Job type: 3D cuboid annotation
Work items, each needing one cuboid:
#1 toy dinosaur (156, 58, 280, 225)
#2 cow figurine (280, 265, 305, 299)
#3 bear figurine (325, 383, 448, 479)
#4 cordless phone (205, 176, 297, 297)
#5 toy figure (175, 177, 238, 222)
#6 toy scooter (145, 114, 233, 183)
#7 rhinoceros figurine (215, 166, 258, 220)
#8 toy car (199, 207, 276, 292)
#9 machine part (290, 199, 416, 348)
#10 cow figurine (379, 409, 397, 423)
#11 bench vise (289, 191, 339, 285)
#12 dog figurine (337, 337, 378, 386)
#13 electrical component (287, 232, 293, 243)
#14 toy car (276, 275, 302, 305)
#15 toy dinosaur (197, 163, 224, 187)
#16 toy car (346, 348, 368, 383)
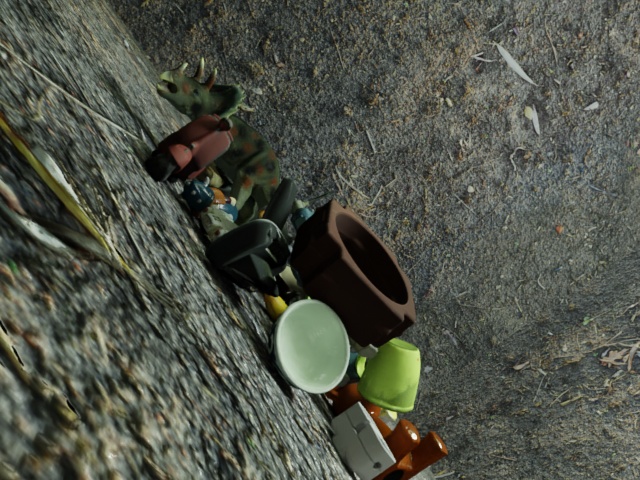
[{"bbox_3d":[-0.153,-0.151,1.007,0.404,0.192,0.131,46,2,-26],"label":"toy dinosaur"},{"bbox_3d":[-0.031,0.108,1.180,0.195,0.085,0.127,24,2,8],"label":"cow figurine"},{"bbox_3d":[0.098,0.299,0.895,0.120,0.132,0.196,35,17,-35],"label":"bear figurine"},{"bbox_3d":[-0.077,-0.022,0.771,0.089,0.184,0.146,18,-16,15],"label":"cordless phone"},{"bbox_3d":[-0.177,-0.058,0.876,0.058,0.064,0.154,34,-3,14],"label":"toy figure"},{"bbox_3d":[-0.192,-0.142,0.819,0.075,0.135,0.184,55,-3,-14],"label":"toy scooter"},{"bbox_3d":[-0.168,-0.070,1.113,0.190,0.112,0.073,61,1,1],"label":"rhinoceros figurine"},{"bbox_3d":[-0.132,0.019,0.872,0.074,0.056,0.201,55,-3,37],"label":"toy car"},{"bbox_3d":[0.050,0.050,0.823,0.201,0.087,0.201,44,21,-15],"label":"machine part"},{"bbox_3d":[0.088,0.339,1.177,0.167,0.098,0.068,47,27,-4],"label":"cow figurine"},{"bbox_3d":[-0.012,0.001,1.017,0.240,0.129,0.223,51,24,-72],"label":"bench vise"},{"bbox_3d":[0.002,0.125,0.904,0.172,0.121,0.191,40,21,-26],"label":"dog figurine"},{"bbox_3d":[-0.081,0.050,1.326,0.114,0.134,0.058,60,-3,-38],"label":"electrical component"},{"bbox_3d":[-0.105,0.072,1.059,0.089,0.053,0.201,28,-21,39],"label":"toy car"},{"bbox_3d":[-0.206,-0.128,1.257,0.472,0.105,0.198,48,-7,38],"label":"toy dinosaur"},{"bbox_3d":[0.040,0.221,0.993,0.109,0.162,0.102,-94,-173,-59],"label":"toy car"}]
